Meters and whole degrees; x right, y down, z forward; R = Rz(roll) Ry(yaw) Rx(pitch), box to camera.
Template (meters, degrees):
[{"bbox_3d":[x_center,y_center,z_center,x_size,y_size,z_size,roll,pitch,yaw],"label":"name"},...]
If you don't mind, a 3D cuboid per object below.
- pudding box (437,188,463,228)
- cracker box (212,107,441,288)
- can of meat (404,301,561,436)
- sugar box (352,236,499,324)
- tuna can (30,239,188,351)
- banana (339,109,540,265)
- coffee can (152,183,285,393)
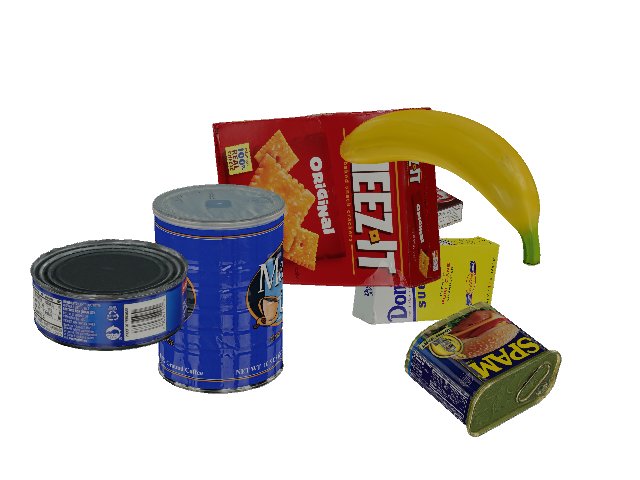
[{"bbox_3d":[0.139,-0.045,1.574,0.113,0.039,0.090,-20,34,-28],"label":"pudding box"},{"bbox_3d":[0.003,-0.040,1.029,0.214,0.164,0.072,1,9,34],"label":"cracker box"},{"bbox_3d":[0.133,0.103,0.888,0.101,0.057,0.084,-21,43,-32],"label":"can of meat"},{"bbox_3d":[0.124,0.045,1.241,0.175,0.093,0.048,-3,14,-34],"label":"sugar box"},{"bbox_3d":[-0.117,0.029,0.594,0.086,0.034,0.086,2,20,-1],"label":"tuna can"},{"bbox_3d":[0.084,-0.055,0.736,0.037,0.070,0.198,13,16,-44],"label":"banana"},{"bbox_3d":[-0.080,0.036,0.847,0.103,0.140,0.103,1,18,-1],"label":"coffee can"}]
